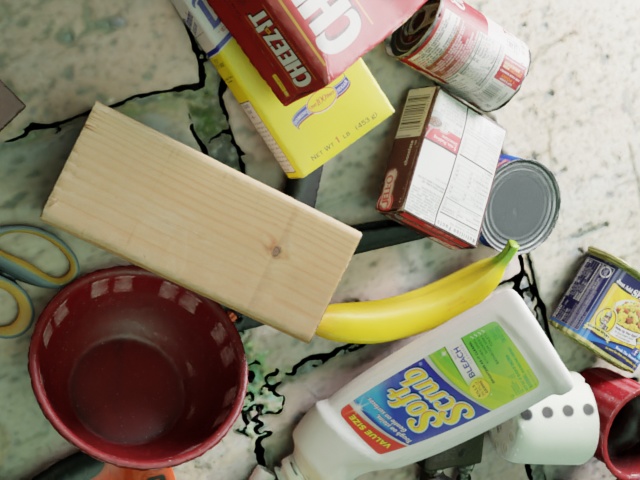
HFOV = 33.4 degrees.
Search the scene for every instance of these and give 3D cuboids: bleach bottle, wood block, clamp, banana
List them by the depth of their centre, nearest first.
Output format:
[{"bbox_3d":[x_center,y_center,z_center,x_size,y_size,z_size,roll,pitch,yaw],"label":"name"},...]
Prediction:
[{"bbox_3d":[-0.088,-0.012,0.771,0.206,0.090,0.091,26,88,-13],"label":"wood block"},{"bbox_3d":[-0.006,0.001,0.866,0.164,0.036,0.210,43,80,-26],"label":"clamp"},{"bbox_3d":[0.079,0.145,0.896,0.251,0.068,0.102,-32,85,3],"label":"bleach bottle"},{"bbox_3d":[0.078,0.053,0.909,0.197,0.037,0.069,-20,130,-14],"label":"banana"}]

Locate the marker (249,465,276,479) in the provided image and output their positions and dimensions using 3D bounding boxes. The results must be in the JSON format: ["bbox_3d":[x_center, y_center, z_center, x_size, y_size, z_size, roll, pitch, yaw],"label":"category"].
[{"bbox_3d":[-0.077,0.246,0.902,0.020,0.020,0.121,33,87,-27],"label":"marker"}]

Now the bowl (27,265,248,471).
[{"bbox_3d":[-0.138,0.101,0.794,0.162,0.055,0.162,11,56,-17],"label":"bowl"}]

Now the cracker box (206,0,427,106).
[{"bbox_3d":[0.011,-0.225,0.757,0.213,0.072,0.164,-44,105,-28],"label":"cracker box"}]

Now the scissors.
[{"bbox_3d":[-0.273,0.009,0.760,0.201,0.016,0.096,19,94,-26],"label":"scissors"}]

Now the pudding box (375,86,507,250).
[{"bbox_3d":[0.101,-0.058,0.881,0.089,0.039,0.113,26,77,-35],"label":"pudding box"}]

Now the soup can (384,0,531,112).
[{"bbox_3d":[0.112,-0.155,0.865,0.102,0.069,0.068,26,91,-28],"label":"soup can"}]

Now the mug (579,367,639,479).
[{"bbox_3d":[0.289,0.173,1.013,0.117,0.082,0.093,16,95,-26],"label":"mug"}]

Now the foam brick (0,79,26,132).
[{"bbox_3d":[-0.248,-0.103,0.724,0.051,0.053,0.078,-46,115,-8],"label":"foam brick"}]

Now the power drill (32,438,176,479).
[{"bbox_3d":[-0.197,0.231,0.823,0.187,0.057,0.184,-20,112,-20],"label":"power drill"}]

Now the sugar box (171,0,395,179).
[{"bbox_3d":[-0.030,-0.144,0.799,0.093,0.048,0.176,-37,104,-12],"label":"sugar box"}]

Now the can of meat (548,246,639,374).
[{"bbox_3d":[0.273,0.067,0.997,0.102,0.057,0.084,31,90,-27],"label":"can of meat"}]

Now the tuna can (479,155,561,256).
[{"bbox_3d":[0.167,-0.031,0.938,0.086,0.034,0.086,-6,104,-23],"label":"tuna can"}]
